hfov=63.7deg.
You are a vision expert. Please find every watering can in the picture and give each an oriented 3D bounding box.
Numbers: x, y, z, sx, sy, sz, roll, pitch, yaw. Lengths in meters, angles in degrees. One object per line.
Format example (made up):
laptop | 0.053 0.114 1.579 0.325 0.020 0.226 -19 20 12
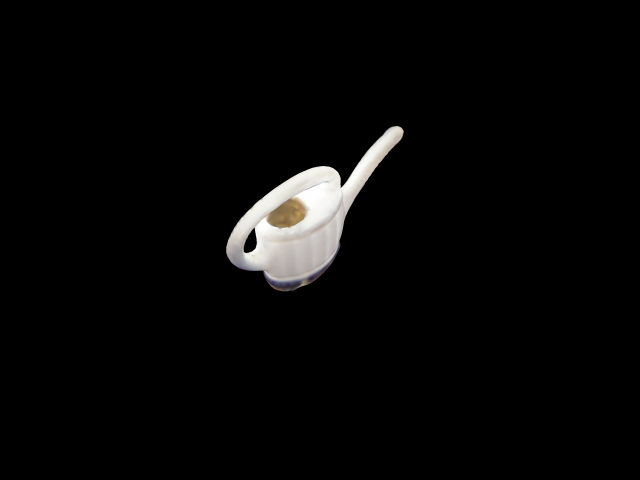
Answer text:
watering can | 0.003 -0.043 0.850 0.351 0.105 0.219 -32 -30 -22
